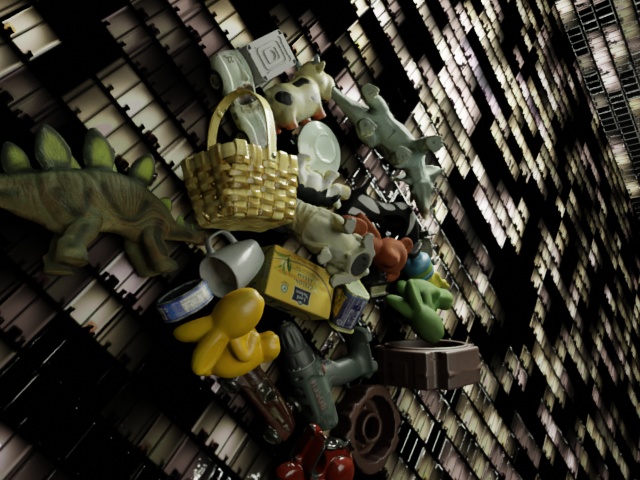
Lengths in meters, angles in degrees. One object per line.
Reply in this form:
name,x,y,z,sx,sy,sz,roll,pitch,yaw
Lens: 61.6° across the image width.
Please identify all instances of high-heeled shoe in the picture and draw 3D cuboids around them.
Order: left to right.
high-heeled shoe,0.143,-0.033,1.245,0.248,0.086,0.145,46,56,-24

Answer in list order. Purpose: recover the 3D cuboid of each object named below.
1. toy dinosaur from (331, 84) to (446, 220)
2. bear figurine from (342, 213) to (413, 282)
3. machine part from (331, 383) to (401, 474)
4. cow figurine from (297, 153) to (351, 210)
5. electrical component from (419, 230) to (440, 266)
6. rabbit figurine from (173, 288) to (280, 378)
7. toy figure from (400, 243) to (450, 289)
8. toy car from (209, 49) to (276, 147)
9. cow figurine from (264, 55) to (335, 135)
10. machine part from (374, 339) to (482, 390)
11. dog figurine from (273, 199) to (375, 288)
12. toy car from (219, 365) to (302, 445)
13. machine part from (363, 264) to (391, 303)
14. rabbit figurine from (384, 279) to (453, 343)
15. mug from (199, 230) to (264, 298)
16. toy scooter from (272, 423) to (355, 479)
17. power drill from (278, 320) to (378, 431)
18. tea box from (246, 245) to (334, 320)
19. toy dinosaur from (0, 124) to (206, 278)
toy dinosaur,0.154,-0.236,1.249,0.131,0.192,0.405,-42,84,-7
bear figurine,0.113,0.025,1.142,0.196,0.132,0.120,27,100,-15
machine part,0.097,0.394,1.132,0.179,0.056,0.179,9,78,-44
cow figurine,-0.005,-0.101,1.111,0.167,0.068,0.098,27,69,-36
electrical component,0.272,0.019,1.388,0.078,0.045,0.102,0,82,-47
rabbit figurine,-0.146,0.138,0.848,0.162,0.173,0.122,-17,60,-33
toy figure,0.247,0.093,1.325,0.089,0.082,0.180,-42,121,-21
toy car,-0.143,-0.255,1.008,0.073,0.056,0.201,-37,108,-43
cow figurine,-0.041,-0.301,1.106,0.195,0.086,0.127,-35,113,-42
machine part,0.234,0.270,1.188,0.201,0.201,0.087,6,81,-45
dog figurine,0.000,-0.007,1.033,0.121,0.191,0.172,-42,135,-15
toy car,-0.099,0.277,0.957,0.202,0.053,0.089,58,45,-19
machine part,0.125,0.071,1.235,0.084,0.039,0.138,-8,90,-38
rabbit figurine,0.233,0.155,1.214,0.159,0.121,0.170,43,16,-18
mug,-0.153,0.033,0.935,0.109,0.081,0.107,59,36,-6
toy scooter,0.002,0.403,1.000,0.184,0.075,0.135,14,95,-39
power drill,0.020,0.240,1.064,0.207,0.086,0.231,-20,99,-49
tea box,-0.053,0.085,1.027,0.169,0.068,0.098,27,63,-40
toy dinosaur,-0.337,-0.051,0.745,0.471,0.105,0.198,13,65,-53
